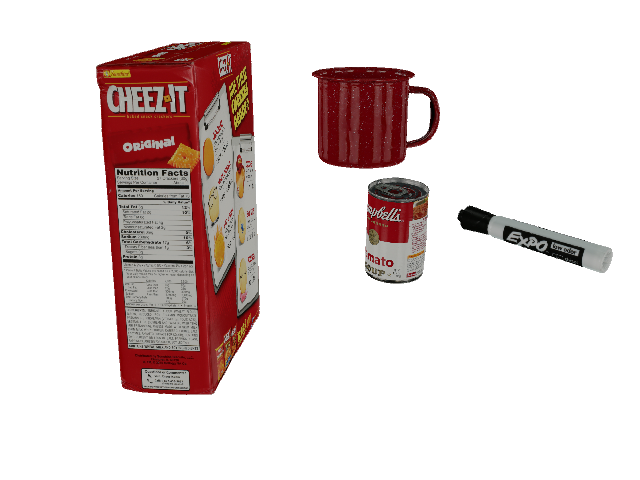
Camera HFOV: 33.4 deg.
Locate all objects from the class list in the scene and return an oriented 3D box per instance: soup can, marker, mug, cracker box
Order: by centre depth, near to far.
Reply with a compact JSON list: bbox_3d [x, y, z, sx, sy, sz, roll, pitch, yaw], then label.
[{"bbox_3d":[-0.092,-0.023,0.734,0.072,0.214,0.164,0,15,8],"label":"cracker box"},{"bbox_3d":[0.155,-0.003,0.788,0.121,0.020,0.020,20,11,33],"label":"marker"},{"bbox_3d":[0.051,-0.113,0.976,0.117,0.081,0.093,0,16,-1],"label":"mug"},{"bbox_3d":[0.084,-0.011,1.194,0.068,0.102,0.068,1,24,-1],"label":"soup can"}]
